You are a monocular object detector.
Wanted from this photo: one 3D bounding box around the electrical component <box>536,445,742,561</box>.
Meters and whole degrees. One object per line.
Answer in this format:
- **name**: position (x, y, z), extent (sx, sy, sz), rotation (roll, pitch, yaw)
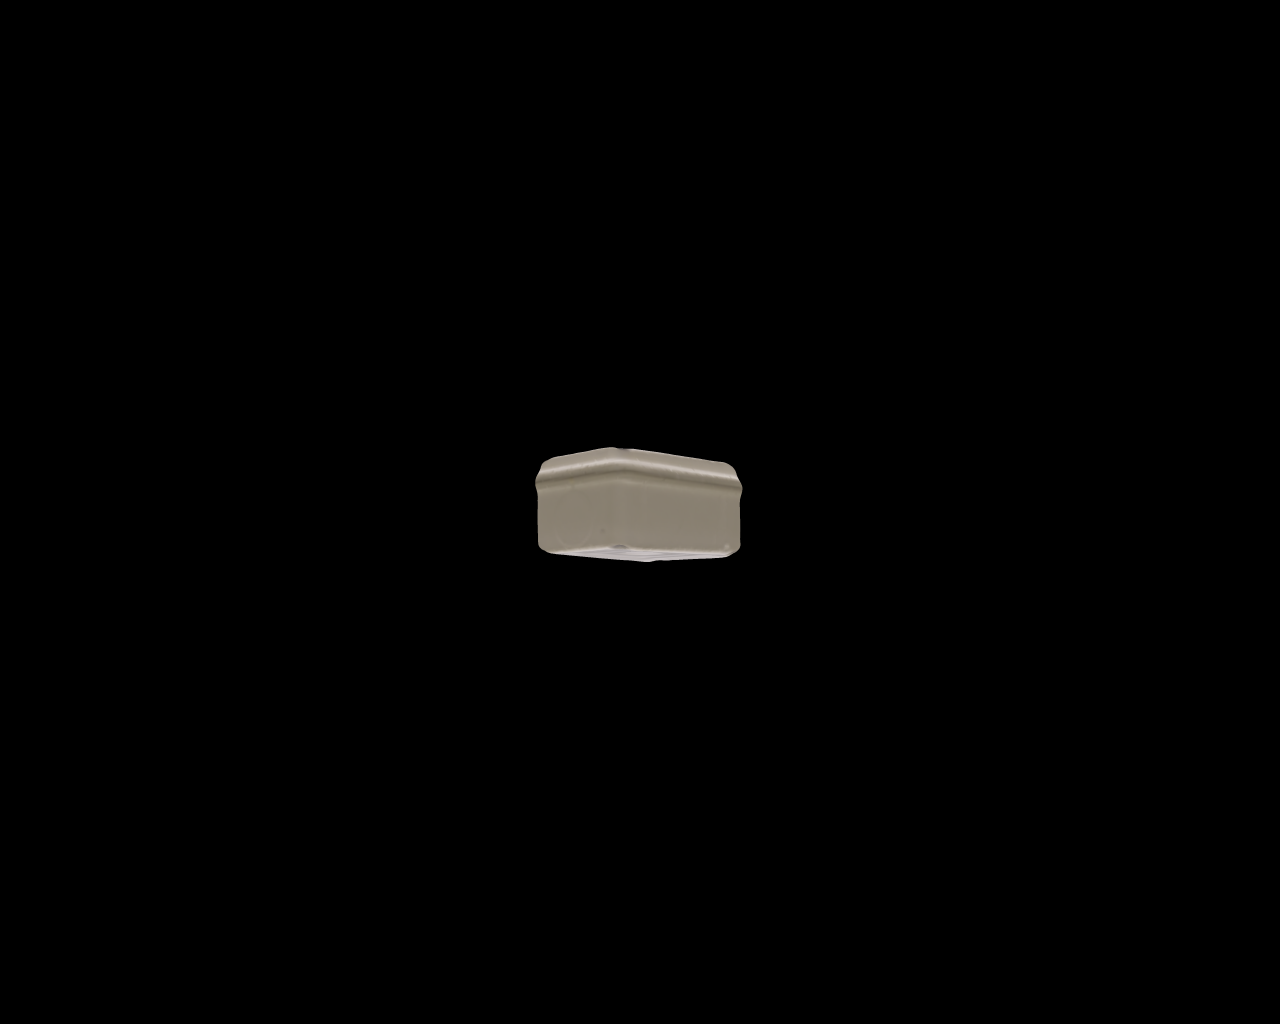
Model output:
- **electrical component**: position (0.001, -0.003, 0.650), extent (0.078, 0.057, 0.113), rotation (-6, -9, 43)
